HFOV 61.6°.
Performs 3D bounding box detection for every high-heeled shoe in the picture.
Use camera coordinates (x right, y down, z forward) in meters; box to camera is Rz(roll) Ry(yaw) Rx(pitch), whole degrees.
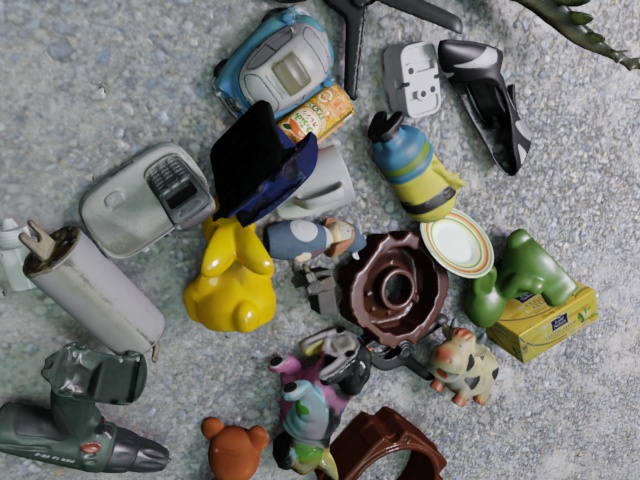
[{"bbox_3d":[0.230,-0.180,0.765,0.248,0.086,0.145,8,86,-44],"label":"high-heeled shoe"}]

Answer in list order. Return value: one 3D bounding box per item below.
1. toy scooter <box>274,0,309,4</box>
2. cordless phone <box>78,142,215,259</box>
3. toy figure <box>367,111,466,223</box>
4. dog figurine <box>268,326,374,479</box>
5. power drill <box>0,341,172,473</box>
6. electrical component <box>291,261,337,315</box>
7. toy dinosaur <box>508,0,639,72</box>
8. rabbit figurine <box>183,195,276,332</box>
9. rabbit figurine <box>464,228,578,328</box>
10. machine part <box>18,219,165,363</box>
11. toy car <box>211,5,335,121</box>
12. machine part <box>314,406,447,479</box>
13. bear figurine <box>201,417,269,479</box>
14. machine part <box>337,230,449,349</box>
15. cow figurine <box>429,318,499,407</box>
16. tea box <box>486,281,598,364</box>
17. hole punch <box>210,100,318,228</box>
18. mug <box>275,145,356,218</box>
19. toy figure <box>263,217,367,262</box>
[{"bbox_3d":[0.005,-0.353,0.598,0.075,0.184,0.135,-13,97,-59],"label":"toy scooter"},{"bbox_3d":[-0.185,-0.027,0.599,0.146,0.184,0.088,-36,122,-8],"label":"cordless phone"},{"bbox_3d":[0.130,-0.100,0.769,0.089,0.082,0.180,-42,124,8],"label":"toy figure"},{"bbox_3d":[0.007,0.264,0.829,0.191,0.109,0.219,-23,120,-18],"label":"dog figurine"},{"bbox_3d":[-0.279,0.222,0.678,0.232,0.086,0.207,17,133,-20],"label":"power drill"},{"bbox_3d":[-0.009,0.065,0.759,0.045,0.102,0.078,-7,101,-17],"label":"electrical component"},{"bbox_3d":[0.233,-0.355,0.659,0.471,0.199,0.105,29,97,-27],"label":"toy dinosaur"},{"bbox_3d":[-0.118,0.025,0.681,0.122,0.162,0.173,-3,91,-10],"label":"rabbit figurine"},{"bbox_3d":[0.305,0.075,0.888,0.159,0.121,0.170,38,105,-25],"label":"rabbit figurine"},{"bbox_3d":[-0.263,0.066,0.642,0.079,0.079,0.243,-38,129,-7],"label":"machine part"},{"bbox_3d":[-0.047,-0.206,0.644,0.161,0.103,0.109,-40,117,-8],"label":"toy car"},{"bbox_3d":[0.106,0.409,0.930,0.201,0.087,0.201,-47,117,-2],"label":"machine part"},{"bbox_3d":[-0.131,0.371,0.815,0.120,0.132,0.196,2,76,10],"label":"bear figurine"},{"bbox_3d":[0.111,0.073,0.818,0.179,0.056,0.179,-3,97,-26],"label":"machine part"},{"bbox_3d":[0.243,0.206,0.896,0.194,0.086,0.127,24,92,-51],"label":"cow figurine"},{"bbox_3d":[0.389,0.133,0.950,0.170,0.098,0.068,-28,117,-14],"label":"tea box"},{"bbox_3d":[-0.060,-0.080,0.629,0.142,0.116,0.092,-33,142,28],"label":"hole punch"},{"bbox_3d":[-0.013,-0.064,0.709,0.107,0.110,0.080,-21,122,0],"label":"mug"},{"bbox_3d":[-0.002,0.000,0.754,0.154,0.058,0.064,-4,84,-20],"label":"toy figure"}]
